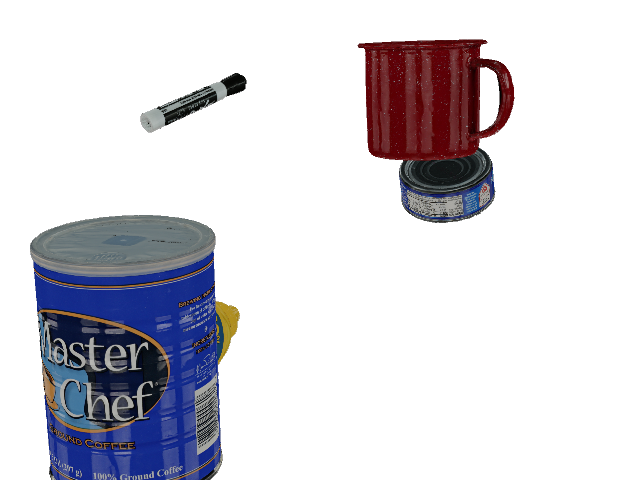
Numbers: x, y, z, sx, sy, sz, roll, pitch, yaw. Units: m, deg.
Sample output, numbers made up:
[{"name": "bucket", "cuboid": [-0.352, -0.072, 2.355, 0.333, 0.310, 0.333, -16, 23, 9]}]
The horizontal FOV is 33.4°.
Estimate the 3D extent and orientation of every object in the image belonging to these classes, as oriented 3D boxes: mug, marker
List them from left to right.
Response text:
[{"name": "marker", "cuboid": [-0.118, -0.132, 1.012, 0.120, 0.020, 0.020, -31, 19, -35]}, {"name": "mug", "cuboid": [0.084, -0.102, 0.767, 0.117, 0.081, 0.093, 5, 14, 32]}]

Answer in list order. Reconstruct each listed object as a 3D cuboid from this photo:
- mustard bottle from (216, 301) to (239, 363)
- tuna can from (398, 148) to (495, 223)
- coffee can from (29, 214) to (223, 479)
[{"name": "mustard bottle", "cuboid": [-0.137, 0.100, 1.011, 0.058, 0.096, 0.191, 10, 21, 28]}, {"name": "tuna can", "cuboid": [0.114, -0.054, 0.968, 0.086, 0.034, 0.086, -7, 35, 5]}, {"name": "coffee can", "cuboid": [-0.110, 0.065, 0.616, 0.103, 0.140, 0.103, -1, 16, 0]}]
